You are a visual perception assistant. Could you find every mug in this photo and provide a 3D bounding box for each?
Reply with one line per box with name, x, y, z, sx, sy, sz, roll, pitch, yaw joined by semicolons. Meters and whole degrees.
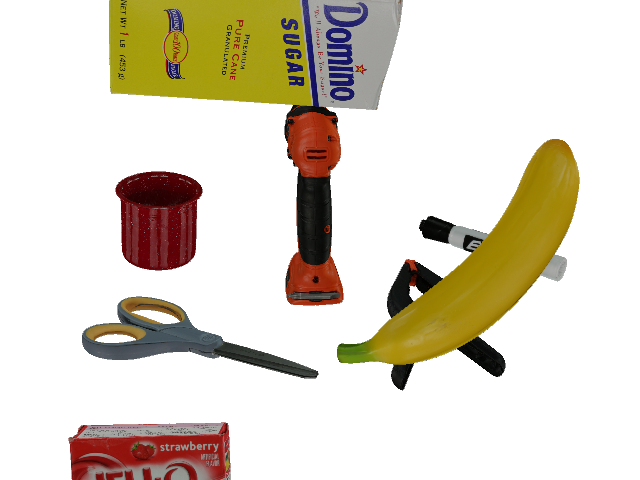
mug;-0.182;-0.025;1.175;0.093;0.081;0.117;-12;32;-28

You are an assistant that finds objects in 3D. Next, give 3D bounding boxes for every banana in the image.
banana;0.095;0.008;0.604;0.197;0.037;0.070;-41;44;-19

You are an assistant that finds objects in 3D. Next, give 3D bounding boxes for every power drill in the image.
power drill;-0.009;-0.042;1.063;0.057;0.188;0.184;-2;18;-1

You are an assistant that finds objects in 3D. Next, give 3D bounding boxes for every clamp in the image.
clamp;0.128;0.089;1.144;0.120;0.171;0.039;4;-44;-9

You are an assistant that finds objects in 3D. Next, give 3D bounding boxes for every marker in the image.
marker;0.131;0.005;0.828;0.121;0.020;0.020;19;10;29

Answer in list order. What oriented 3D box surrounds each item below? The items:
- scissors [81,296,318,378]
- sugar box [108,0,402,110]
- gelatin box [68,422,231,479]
scissors;-0.104;0.084;0.807;0.096;0.016;0.202;-21;29;-38
sugar box;-0.042;-0.132;0.670;0.176;0.048;0.093;4;-40;-7
gelatin box;-0.095;0.143;0.605;0.089;0.073;0.030;-2;6;2
